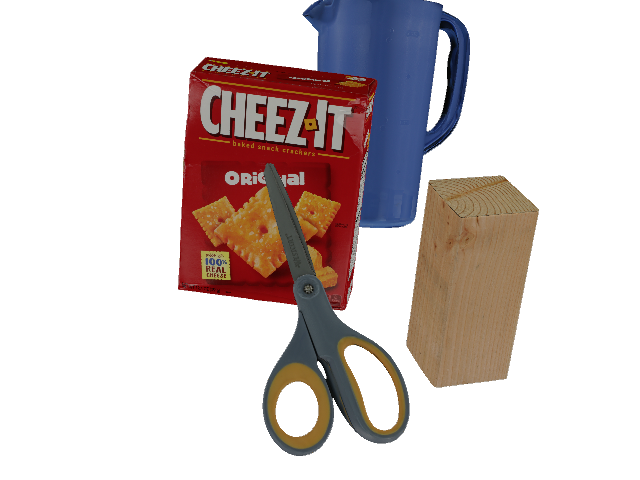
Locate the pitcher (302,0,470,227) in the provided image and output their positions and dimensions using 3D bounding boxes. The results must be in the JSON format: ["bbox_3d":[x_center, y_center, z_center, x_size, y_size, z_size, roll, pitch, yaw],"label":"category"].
[{"bbox_3d":[0.067,-0.139,1.146,0.149,0.243,0.144,7,9,24],"label":"pitcher"}]

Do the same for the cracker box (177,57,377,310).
[{"bbox_3d":[-0.042,-0.050,0.989,0.164,0.214,0.072,8,22,5],"label":"cracker box"}]

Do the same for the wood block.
[{"bbox_3d":[0.158,0.044,1.142,0.090,0.206,0.090,-4,29,-17],"label":"wood block"}]

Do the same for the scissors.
[{"bbox_3d":[-0.020,0.048,0.667,0.096,0.202,0.016,-30,-23,-11],"label":"scissors"}]
